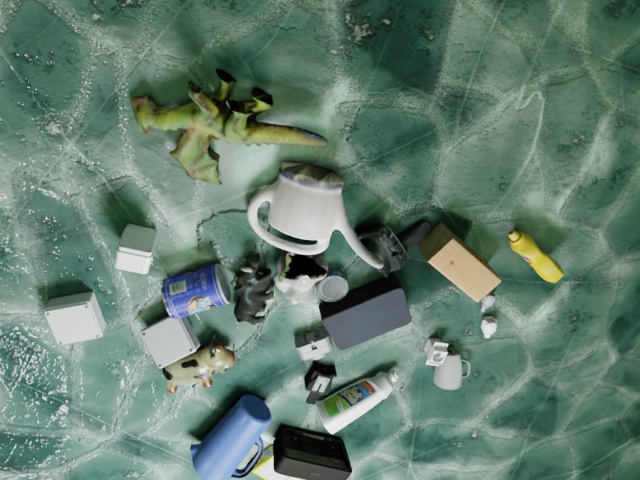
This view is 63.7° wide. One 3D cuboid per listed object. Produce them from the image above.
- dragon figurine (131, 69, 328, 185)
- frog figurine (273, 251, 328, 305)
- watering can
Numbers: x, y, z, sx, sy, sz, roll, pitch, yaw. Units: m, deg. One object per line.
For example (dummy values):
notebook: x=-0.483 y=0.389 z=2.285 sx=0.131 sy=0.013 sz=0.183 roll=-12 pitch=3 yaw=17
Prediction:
dragon figurine: x=-0.211 y=-0.222 z=1.129 sx=0.408 sy=0.125 sz=0.238 roll=26 pitch=127 yaw=-18
frog figurine: x=-0.047 y=0.091 z=1.305 sx=0.138 sy=0.124 sz=0.156 roll=-26 pitch=157 yaw=-12
watering can: x=0.004 y=-0.061 z=1.205 sx=0.348 sy=0.106 sz=0.220 roll=15 pitch=113 yaw=1
